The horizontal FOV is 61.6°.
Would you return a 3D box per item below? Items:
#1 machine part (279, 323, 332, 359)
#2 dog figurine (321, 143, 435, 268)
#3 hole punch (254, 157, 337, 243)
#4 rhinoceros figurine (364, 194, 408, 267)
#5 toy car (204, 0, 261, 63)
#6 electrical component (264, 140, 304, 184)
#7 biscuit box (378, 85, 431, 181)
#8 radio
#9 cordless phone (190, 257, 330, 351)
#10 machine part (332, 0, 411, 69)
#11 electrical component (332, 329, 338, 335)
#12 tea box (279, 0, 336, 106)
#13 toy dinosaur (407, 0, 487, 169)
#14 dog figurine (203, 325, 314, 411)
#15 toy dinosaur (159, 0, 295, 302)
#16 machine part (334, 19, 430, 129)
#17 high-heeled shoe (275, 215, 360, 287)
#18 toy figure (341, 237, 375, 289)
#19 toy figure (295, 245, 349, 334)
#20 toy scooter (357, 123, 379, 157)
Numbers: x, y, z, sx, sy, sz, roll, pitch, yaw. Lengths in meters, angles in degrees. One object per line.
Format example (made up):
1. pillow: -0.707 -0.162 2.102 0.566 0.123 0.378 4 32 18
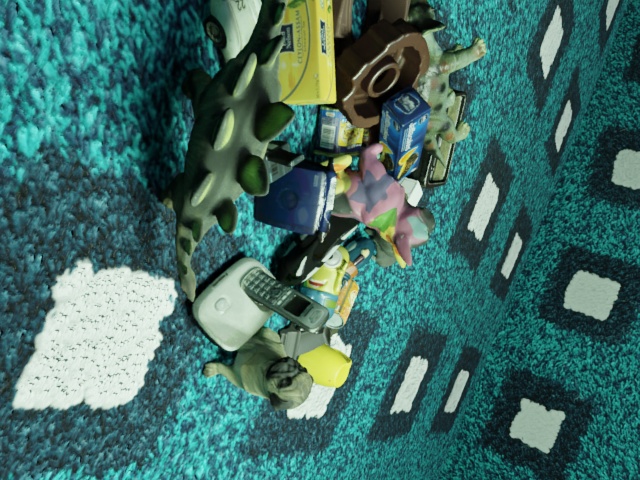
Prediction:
1. machine part: -0.032 0.202 1.094 0.139 0.039 0.084 -6 108 -43
2. dog figurine: 0.089 -0.046 0.927 0.192 0.219 0.108 -21 173 -4
3. hole punch: -0.040 -0.072 0.865 0.092 0.116 0.142 -8 114 -46
4. rhinoceros figurine: 0.142 -0.029 1.179 0.073 0.112 0.190 -21 114 -31
5. toy car: -0.097 -0.241 0.728 0.073 0.056 0.201 -48 143 -31
6. electrical component: -0.075 -0.112 0.777 0.075 0.119 0.047 -42 139 -41
7. biscuit box: 0.142 -0.177 0.937 0.063 0.059 0.202 -33 160 -9
8. radio: 0.269 -0.241 1.274 0.131 0.073 0.229 -20 124 -51
9. cordless phone: -0.090 0.118 0.825 0.146 0.184 0.088 -45 145 -35
10. machine part: 0.065 -0.376 0.873 0.201 0.087 0.201 -4 109 -56
11. electrical component: 0.024 0.185 1.191 0.094 0.021 0.063 -16 121 -48
12. tea box: -0.021 -0.277 0.753 0.098 0.068 0.169 -45 135 -71
13. toy dinosaur: 0.209 -0.290 1.076 0.192 0.131 0.404 -13 128 -12
14. dog figurine: -0.073 0.215 0.901 0.172 0.191 0.121 -8 114 -57
15. toy dinosaur: -0.098 -0.141 0.629 0.105 0.199 0.470 10 102 -28
16. machine part: 0.092 -0.261 0.849 0.179 0.056 0.179 -31 158 -15
17. high-heeled shoe: -0.002 -0.003 1.017 0.145 0.086 0.249 -52 178 35
18. toy figure: 0.060 0.052 1.136 0.154 0.058 0.064 -45 165 -39
19. toy figure: 0.002 0.091 1.049 0.089 0.082 0.180 80 24 -88
20. toy scooter: 0.112 -0.177 1.072 0.183 0.075 0.135 29 83 -63
